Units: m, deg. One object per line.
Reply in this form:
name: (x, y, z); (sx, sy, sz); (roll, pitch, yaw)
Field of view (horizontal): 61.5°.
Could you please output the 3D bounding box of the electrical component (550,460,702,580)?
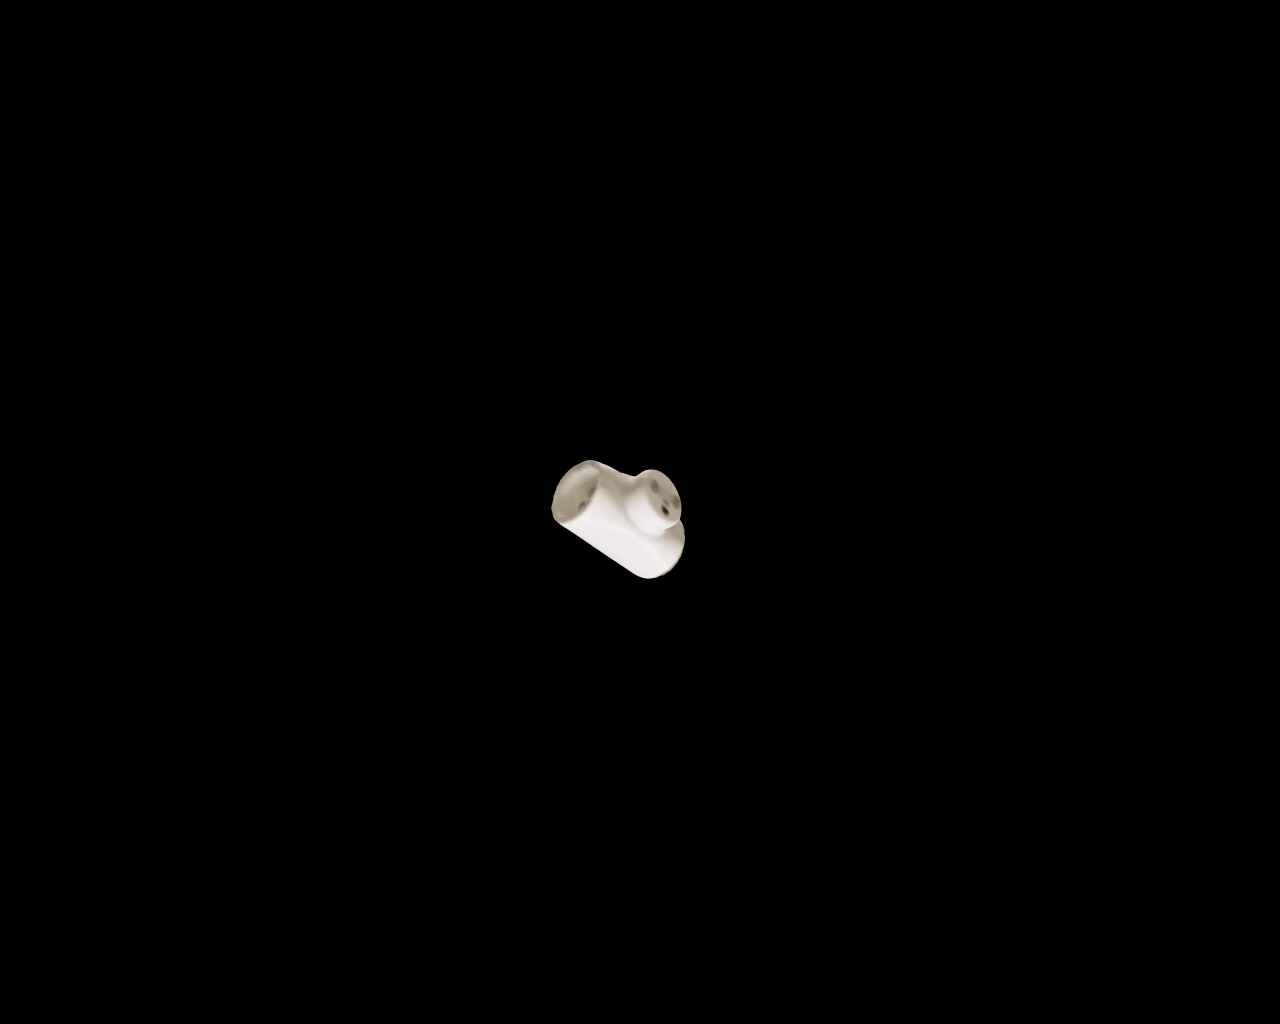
electrical component: (0.001, -0.003, 0.650); (0.079, 0.044, 0.077); (-30, -49, 31)
